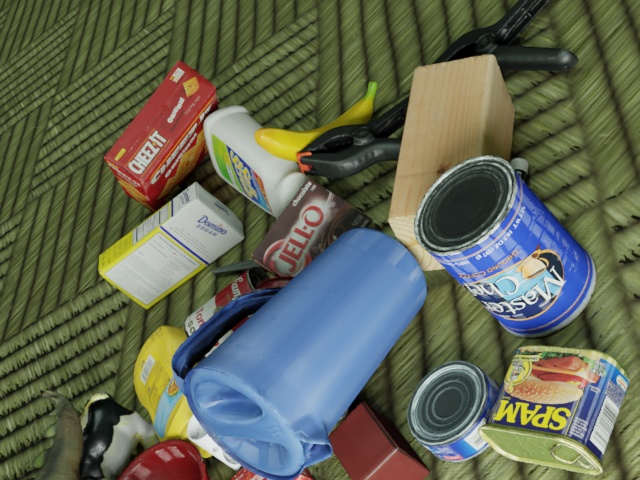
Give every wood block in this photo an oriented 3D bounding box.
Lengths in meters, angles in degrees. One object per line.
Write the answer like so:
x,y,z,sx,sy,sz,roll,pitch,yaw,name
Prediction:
0.137,-0.080,1.085,0.091,0.090,0.206,-6,50,25,wood block

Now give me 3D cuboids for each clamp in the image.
0.200,-0.209,1.204,0.210,0.036,0.164,-30,38,28,clamp
0.060,-0.106,1.223,0.171,0.039,0.120,-24,34,0,clamp

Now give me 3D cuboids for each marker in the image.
0.192,-0.030,1.053,0.020,0.020,0.121,-19,44,37,marker

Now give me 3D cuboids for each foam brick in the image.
0.052,0.194,0.959,0.051,0.053,0.078,-47,32,3,foam brick

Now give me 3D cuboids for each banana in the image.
0.000,-0.130,1.285,0.197,0.069,0.037,-29,22,-36,banana

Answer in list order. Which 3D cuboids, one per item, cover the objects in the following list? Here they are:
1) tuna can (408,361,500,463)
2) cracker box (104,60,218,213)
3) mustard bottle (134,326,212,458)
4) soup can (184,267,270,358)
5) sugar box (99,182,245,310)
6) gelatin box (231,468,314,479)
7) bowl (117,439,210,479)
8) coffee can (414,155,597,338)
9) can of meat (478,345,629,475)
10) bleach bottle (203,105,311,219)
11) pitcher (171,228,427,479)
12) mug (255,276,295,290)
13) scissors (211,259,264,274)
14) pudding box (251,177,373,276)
0.120,0.150,0.942,0.086,0.033,0.086,-30,38,26,tuna can
-0.208,-0.133,1.465,0.164,0.072,0.214,-55,-2,-10,cracker box
-0.155,0.181,1.193,0.096,0.058,0.192,-64,32,14,mustard bottle
-0.096,0.087,1.217,0.102,0.068,0.068,-38,35,16,soup can
-0.193,0.009,1.381,0.176,0.093,0.048,-36,36,17,sugar box
-0.052,0.245,1.045,0.089,0.030,0.073,-46,34,4,gelatin box
-0.160,0.290,1.099,0.162,0.055,0.162,-30,38,26,bowl
0.164,0.008,0.938,0.103,0.140,0.103,-29,38,26,coffee can
0.190,0.134,0.861,0.102,0.057,0.084,0,54,48,can of meat
-0.065,-0.086,1.325,0.068,0.102,0.251,-23,30,-18,bleach bottle
-0.013,0.093,1.005,0.242,0.149,0.145,-46,7,-36,pitcher
-0.018,0.097,1.115,0.117,0.093,0.081,5,58,8,mug
-0.063,0.039,1.274,0.202,0.016,0.096,-25,41,32,scissors
-0.008,0.002,1.186,0.090,0.039,0.113,34,80,11,pudding box
